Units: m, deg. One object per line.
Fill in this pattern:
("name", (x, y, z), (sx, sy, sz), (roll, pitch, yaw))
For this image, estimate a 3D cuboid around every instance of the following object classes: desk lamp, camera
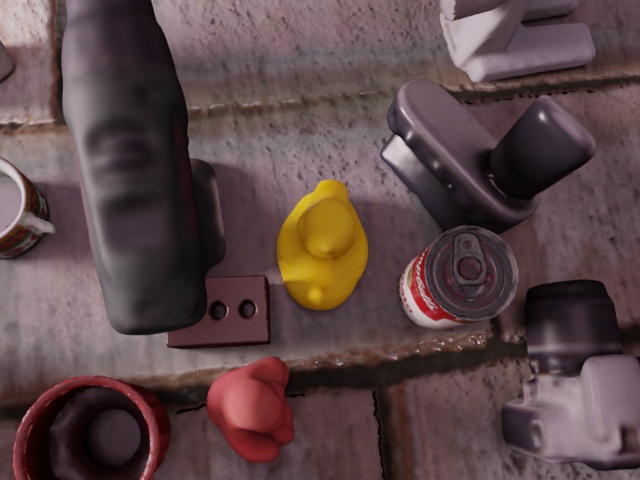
("desk lamp", (0.160, -0.224, 0.454), (0.203, 0.213, 0.118), (-11, 78, -7))
("camera", (0.220, 0.100, 0.444), (0.143, 0.101, 0.137), (-2, 77, -5))

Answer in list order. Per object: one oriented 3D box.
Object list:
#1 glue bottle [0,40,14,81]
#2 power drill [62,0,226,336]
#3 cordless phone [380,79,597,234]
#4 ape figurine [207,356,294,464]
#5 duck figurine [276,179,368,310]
("glue bottle", (-0.297, -0.160, 0.422), (0.037, 0.173, 0.078), (42, 78, 6))
("power drill", (-0.116, -0.047, 0.393), (0.075, 0.208, 0.229), (-10, 78, -7))
("cordless phone", (0.125, -0.083, 0.434), (0.094, 0.185, 0.147), (-43, 84, -12))
("ape figurine", (-0.047, 0.122, 0.421), (0.076, 0.092, 0.078), (26, 77, 2))
("duck figurine", (0.004, 0.002, 0.455), (0.077, 0.086, 0.104), (7, 77, -3))
